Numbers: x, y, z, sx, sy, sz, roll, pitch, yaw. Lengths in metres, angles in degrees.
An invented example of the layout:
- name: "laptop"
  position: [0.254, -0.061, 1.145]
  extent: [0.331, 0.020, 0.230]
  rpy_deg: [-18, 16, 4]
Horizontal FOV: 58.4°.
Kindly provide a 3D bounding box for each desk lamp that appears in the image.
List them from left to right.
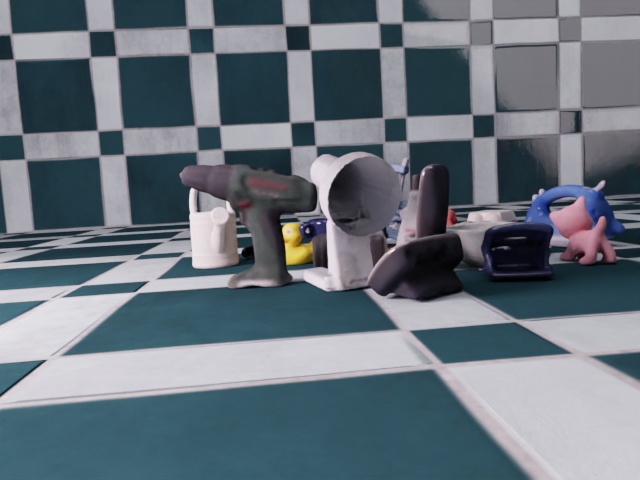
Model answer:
- name: "desk lamp"
  position: [0.037, -0.031, 0.899]
  extent: [0.118, 0.213, 0.202]
  rpy_deg: [-5, 6, -21]

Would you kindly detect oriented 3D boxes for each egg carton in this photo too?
- name: "egg carton"
  position: [0.464, -0.045, 1.549]
  extent: [0.107, 0.069, 0.151]
  rpy_deg: [1, 7, 37]

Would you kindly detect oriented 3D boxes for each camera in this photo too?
- name: "camera"
  position: [0.054, 0.008, 1.075]
  extent: [0.137, 0.101, 0.143]
  rpy_deg: [-3, 6, -2]

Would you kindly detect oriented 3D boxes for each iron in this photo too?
- name: "iron"
  position: [0.545, -0.061, 1.298]
  extent: [0.119, 0.141, 0.257]
  rpy_deg: [-6, 6, -27]

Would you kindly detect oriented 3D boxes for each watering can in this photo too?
- name: "watering can"
  position: [-0.227, -0.040, 1.239]
  extent: [0.101, 0.194, 0.172]
  rpy_deg: [-8, 8, -42]

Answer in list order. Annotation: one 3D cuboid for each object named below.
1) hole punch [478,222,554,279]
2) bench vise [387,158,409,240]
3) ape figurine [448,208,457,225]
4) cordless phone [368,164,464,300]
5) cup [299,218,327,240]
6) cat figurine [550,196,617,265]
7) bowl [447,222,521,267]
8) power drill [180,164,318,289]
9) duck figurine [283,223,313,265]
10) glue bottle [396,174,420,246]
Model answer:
- name: "hole punch"
  position: [0.312, 0.014, 0.919]
  extent: [0.108, 0.091, 0.101]
  rpy_deg: [-2, 6, 8]
- name: "bench vise"
  position: [0.171, -0.097, 1.474]
  extent: [0.206, 0.220, 0.122]
  rpy_deg: [-1, 6, 22]
- name: "ape figurine"
  position: [0.308, -0.030, 1.368]
  extent: [0.076, 0.092, 0.077]
  rpy_deg: [-5, 6, -15]
- name: "cordless phone"
  position: [0.137, -0.014, 0.817]
  extent: [0.093, 0.185, 0.148]
  rpy_deg: [3, 8, 45]
- name: "cup"
  position: [0.011, 0.004, 1.169]
  extent: [0.118, 0.095, 0.091]
  rpy_deg: [-7, 7, -36]
- name: "cat figurine"
  position: [0.474, -0.020, 1.037]
  extent: [0.067, 0.118, 0.127]
  rpy_deg: [-4, 6, -11]
- name: "bowl"
  position: [0.307, 0.009, 1.057]
  extent: [0.167, 0.075, 0.167]
  rpy_deg: [-3, 6, 1]
- name: "power drill"
  position: [-0.116, -0.027, 0.969]
  extent: [0.229, 0.208, 0.075]
  rpy_deg: [-3, 6, -1]
- name: "duck figurine"
  position: [-0.052, 0.007, 1.226]
  extent: [0.105, 0.086, 0.077]
  rpy_deg: [-6, 6, -29]
- name: "glue bottle"
  position: [0.171, -0.028, 1.007]
  extent: [0.078, 0.173, 0.037]
  rpy_deg: [-1, 6, 23]
